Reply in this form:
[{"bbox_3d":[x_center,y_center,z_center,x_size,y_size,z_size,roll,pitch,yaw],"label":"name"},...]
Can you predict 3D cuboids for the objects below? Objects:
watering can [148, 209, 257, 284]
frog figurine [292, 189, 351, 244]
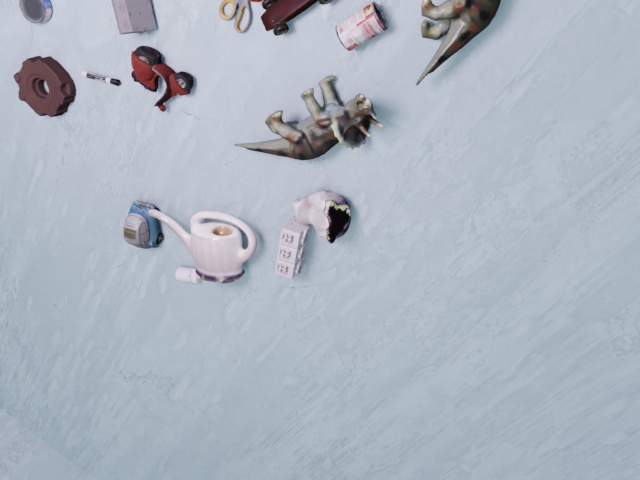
[{"bbox_3d":[-0.346,0.012,1.536,0.348,0.106,0.220,8,116,16],"label":"watering can"},{"bbox_3d":[0.004,-0.070,1.394,0.160,0.124,0.135,19,137,52],"label":"frog figurine"}]
